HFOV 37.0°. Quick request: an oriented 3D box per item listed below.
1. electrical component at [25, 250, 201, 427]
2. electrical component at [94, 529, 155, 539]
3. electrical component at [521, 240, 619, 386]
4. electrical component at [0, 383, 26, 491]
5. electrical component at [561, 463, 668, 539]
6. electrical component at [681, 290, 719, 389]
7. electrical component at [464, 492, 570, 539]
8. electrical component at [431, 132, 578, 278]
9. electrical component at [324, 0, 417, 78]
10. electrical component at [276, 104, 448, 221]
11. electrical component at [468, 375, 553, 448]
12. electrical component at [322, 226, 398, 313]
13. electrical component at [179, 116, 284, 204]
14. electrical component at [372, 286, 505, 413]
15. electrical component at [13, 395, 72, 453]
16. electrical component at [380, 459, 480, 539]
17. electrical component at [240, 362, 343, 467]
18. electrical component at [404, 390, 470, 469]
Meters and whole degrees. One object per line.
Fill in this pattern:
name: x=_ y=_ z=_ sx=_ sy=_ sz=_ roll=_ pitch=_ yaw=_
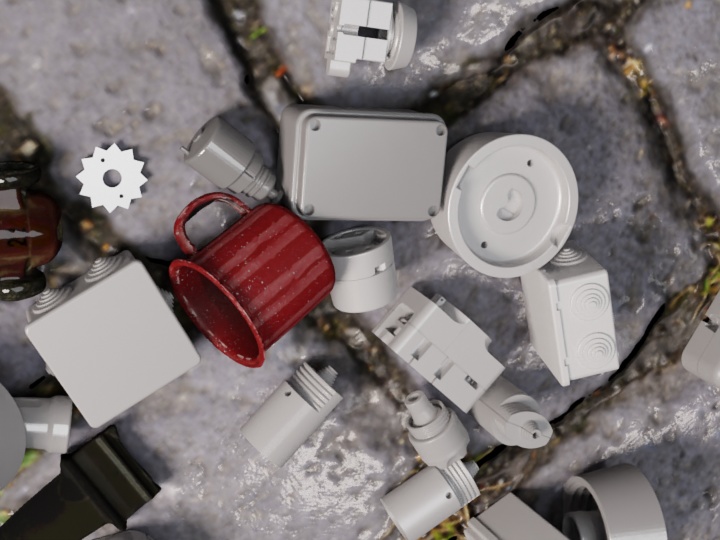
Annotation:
electrical component: x=-0.173 y=0.045 z=0.746 sx=0.100 sy=0.048 sz=0.099 roll=-32 pitch=113 yaw=-10
electrical component: x=-0.176 y=0.237 z=0.797 sx=0.080 sy=0.051 sz=0.080 roll=-6 pitch=107 yaw=-19
electrical component: x=0.164 y=0.031 z=0.844 sx=0.048 sy=0.099 sz=0.099 roll=-13 pitch=109 yaw=-4
electrical component: x=-0.280 y=0.117 z=0.698 sx=0.108 sy=0.060 sz=0.108 roll=1 pitch=105 yaw=4
electrical component: x=0.207 y=0.221 z=0.911 sx=0.060 sy=0.108 sz=0.108 roll=-6 pitch=107 yaw=-13
electrical component: x=0.335 y=0.061 z=0.939 sx=0.054 sy=0.059 sz=0.095 roll=29 pitch=93 yaw=-25
electrical component: x=0.151 y=0.258 z=0.897 sx=0.056 sy=0.109 sz=0.108 roll=-33 pitch=114 yaw=-12
electrical component: x=0.103 y=-0.054 z=0.817 sx=0.108 sy=0.060 sz=0.108 roll=-6 pitch=107 yaw=-20
electrical component: x=0.008 y=-0.167 z=0.758 sx=0.055 sy=0.048 sz=0.066 roll=5 pitch=103 yaw=-14
electrical component: x=0.001 y=-0.077 z=0.774 sx=0.113 sy=0.057 sz=0.078 roll=-1 pitch=105 yaw=-21
electrical component: x=0.121 y=0.116 z=0.860 sx=0.043 sy=0.081 sz=0.043 roll=-6 pitch=107 yaw=-19
electrical component: x=0.000 y=0.000 z=0.797 sx=0.055 sy=0.055 sz=0.047 roll=-19 pitch=114 yaw=-15
electrical component: x=-0.086 y=-0.073 z=0.751 sx=0.078 sy=0.040 sz=0.040 roll=37 pitch=90 yaw=-26
electrical component: x=0.064 y=0.059 z=0.839 sx=0.089 sy=0.050 sz=0.055 roll=42 pitch=88 yaw=-25
electrical component: x=-0.226 y=0.106 z=0.749 sx=0.046 sy=0.040 sz=0.040 roll=6 pitch=103 yaw=-17
electrical component: x=0.062 y=0.182 z=0.877 sx=0.081 sy=0.043 sz=0.043 roll=-33 pitch=114 yaw=-10
electrical component: x=-0.048 y=0.105 z=0.814 sx=0.081 sy=0.043 sz=0.043 roll=-47 pitch=115 yaw=-3
electrical component: x=0.058 y=0.124 z=0.860 sx=0.043 sy=0.043 sz=0.062 roll=-36 pitch=113 yaw=-8
